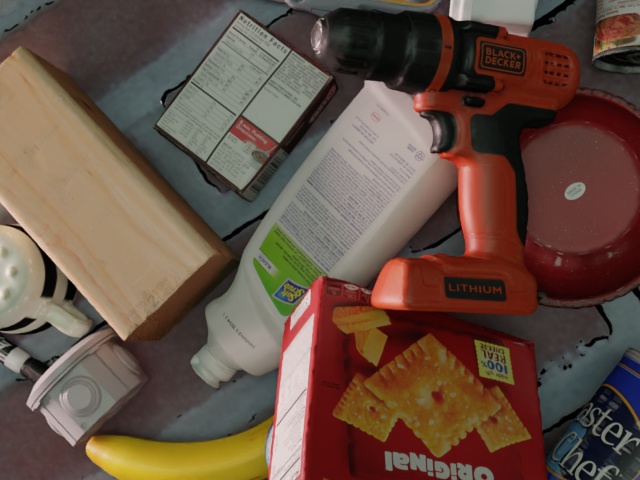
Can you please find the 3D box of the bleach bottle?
[{"bbox_3d":[-0.005,0.001,0.765,0.251,0.068,0.103,-47,63,7],"label":"bleach bottle"}]

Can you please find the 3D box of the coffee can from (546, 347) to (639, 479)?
[{"bbox_3d":[0.202,0.157,0.700,0.103,0.102,0.140,38,92,10],"label":"coffee can"}]

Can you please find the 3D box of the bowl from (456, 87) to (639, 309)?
[{"bbox_3d":[0.175,-0.033,0.744,0.162,0.055,0.162,-1,86,9],"label":"bowl"}]

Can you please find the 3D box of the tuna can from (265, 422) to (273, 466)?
[{"bbox_3d":[0.006,0.145,0.743,0.086,0.034,0.086,-10,114,-23],"label":"tuna can"}]

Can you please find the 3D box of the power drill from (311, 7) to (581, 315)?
[{"bbox_3d":[0.077,-0.048,0.670,0.184,0.057,0.187,5,88,-20],"label":"power drill"}]

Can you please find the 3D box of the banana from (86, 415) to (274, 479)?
[{"bbox_3d":[-0.073,0.149,0.779,0.198,0.037,0.069,-20,64,5],"label":"banana"}]

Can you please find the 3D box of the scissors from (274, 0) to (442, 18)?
[{"bbox_3d":[-0.008,-0.165,0.803,0.202,0.016,0.096,-2,85,9],"label":"scissors"}]

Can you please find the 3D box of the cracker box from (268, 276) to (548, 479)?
[{"bbox_3d":[0.056,0.138,0.656,0.164,0.072,0.213,19,44,-14],"label":"cracker box"}]

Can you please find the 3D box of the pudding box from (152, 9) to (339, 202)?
[{"bbox_3d":[-0.055,-0.100,0.794,0.090,0.039,0.113,38,90,10],"label":"pudding box"}]

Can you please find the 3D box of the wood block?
[{"bbox_3d":[-0.165,-0.031,0.778,0.090,0.090,0.206,-44,80,3],"label":"wood block"}]

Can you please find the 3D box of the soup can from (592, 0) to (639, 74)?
[{"bbox_3d":[0.225,-0.173,0.741,0.068,0.068,0.102,2,85,9],"label":"soup can"}]

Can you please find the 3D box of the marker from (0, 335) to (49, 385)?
[{"bbox_3d":[-0.251,0.079,0.819,0.121,0.020,0.020,31,90,10],"label":"marker"}]
